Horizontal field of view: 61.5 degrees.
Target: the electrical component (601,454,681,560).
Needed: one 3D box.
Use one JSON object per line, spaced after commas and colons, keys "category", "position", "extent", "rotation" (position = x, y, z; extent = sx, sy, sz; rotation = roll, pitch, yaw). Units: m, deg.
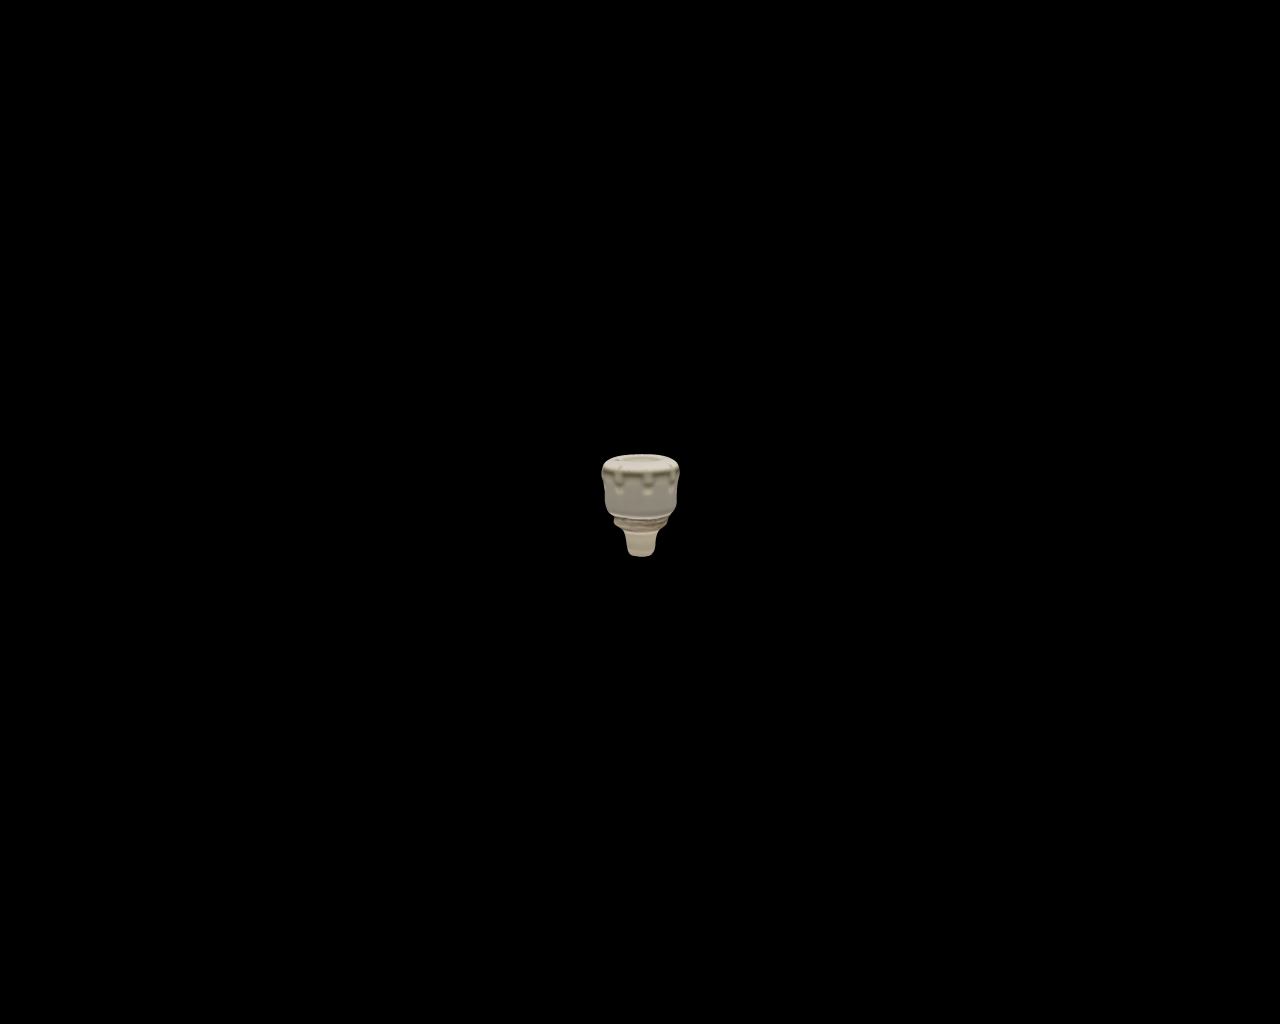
{"category": "electrical component", "position": [0.001, -0.003, 0.650], "extent": [0.048, 0.062, 0.048], "rotation": [0, 12, 0]}
